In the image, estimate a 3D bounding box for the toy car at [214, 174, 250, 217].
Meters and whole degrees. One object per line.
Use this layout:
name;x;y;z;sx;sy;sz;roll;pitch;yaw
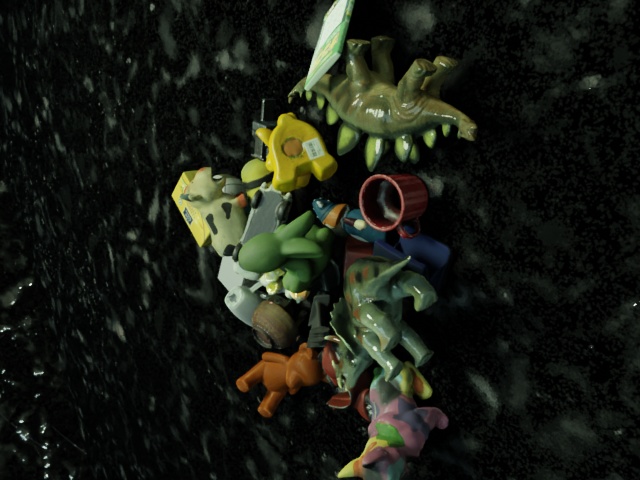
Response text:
toy car;-0.213;-0.098;1.231;0.162;0.109;0.102;40;119;44

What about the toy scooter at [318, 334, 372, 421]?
toy scooter;0.048;0.283;1.079;0.135;0.075;0.184;-35;80;46

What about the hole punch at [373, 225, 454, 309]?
hole punch;0.148;0.050;0.903;0.142;0.092;0.115;29;124;34

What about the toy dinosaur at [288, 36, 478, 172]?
toy dinosaur;0.080;-0.229;0.887;0.472;0.105;0.198;40;132;45

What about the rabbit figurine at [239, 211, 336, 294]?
rabbit figurine;-0.056;0.026;0.941;0.159;0.170;0.121;-29;74;37

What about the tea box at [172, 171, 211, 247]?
tea box;-0.292;-0.079;1.337;0.170;0.068;0.098;56;133;18

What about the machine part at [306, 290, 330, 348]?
machine part;-0.003;0.158;1.073;0.139;0.039;0.084;-88;17;-62

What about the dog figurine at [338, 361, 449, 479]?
dog figurine;0.111;0.322;0.918;0.108;0.219;0.191;-44;70;40

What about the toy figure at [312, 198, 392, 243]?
toy figure;0.054;-0.037;0.969;0.155;0.064;0.058;17;72;21

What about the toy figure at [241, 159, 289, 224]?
toy figure;-0.113;-0.082;1.133;0.082;0.089;0.180;7;106;42

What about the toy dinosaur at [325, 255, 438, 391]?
toy dinosaur;0.088;0.104;0.871;0.192;0.131;0.404;41;149;34

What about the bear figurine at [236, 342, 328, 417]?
bear figurine;-0.071;0.303;1.172;0.196;0.132;0.120;-20;110;51

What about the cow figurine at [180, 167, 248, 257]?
cow figurine;-0.212;-0.057;1.120;0.085;0.127;0.194;-142;35;-71

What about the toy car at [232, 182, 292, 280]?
toy car;-0.116;-0.017;1.073;0.074;0.056;0.201;23;100;9

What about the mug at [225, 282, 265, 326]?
mug;-0.153;0.138;1.212;0.109;0.107;0.081;-46;50;8

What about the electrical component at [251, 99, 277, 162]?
electrical component;-0.096;-0.223;1.092;0.048;0.075;0.119;29;117;39

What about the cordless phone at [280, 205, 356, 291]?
cordless phone;-0.002;-0.004;1.061;0.147;0.088;0.184;38;115;31

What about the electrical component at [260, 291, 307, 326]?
electrical component;-0.078;0.151;1.177;0.102;0.045;0.078;18;136;41

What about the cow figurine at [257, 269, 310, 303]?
cow figurine;-0.078;0.089;1.150;0.168;0.098;0.068;27;86;31

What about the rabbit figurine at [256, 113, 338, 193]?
rabbit figurine;-0.057;-0.155;1.022;0.162;0.122;0.173;58;173;11
